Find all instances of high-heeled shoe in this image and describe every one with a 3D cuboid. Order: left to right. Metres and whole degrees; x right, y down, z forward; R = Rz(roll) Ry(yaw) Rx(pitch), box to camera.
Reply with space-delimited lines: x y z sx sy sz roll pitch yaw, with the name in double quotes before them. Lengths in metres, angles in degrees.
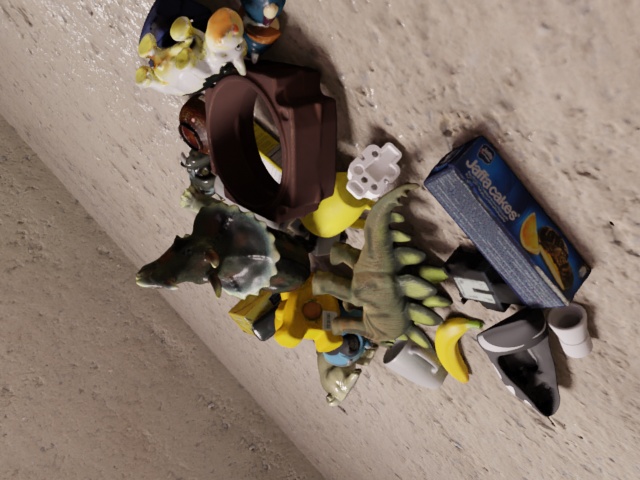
"high-heeled shoe" 0.277 0.169 0.698 0.145 0.086 0.248 61 -175 18

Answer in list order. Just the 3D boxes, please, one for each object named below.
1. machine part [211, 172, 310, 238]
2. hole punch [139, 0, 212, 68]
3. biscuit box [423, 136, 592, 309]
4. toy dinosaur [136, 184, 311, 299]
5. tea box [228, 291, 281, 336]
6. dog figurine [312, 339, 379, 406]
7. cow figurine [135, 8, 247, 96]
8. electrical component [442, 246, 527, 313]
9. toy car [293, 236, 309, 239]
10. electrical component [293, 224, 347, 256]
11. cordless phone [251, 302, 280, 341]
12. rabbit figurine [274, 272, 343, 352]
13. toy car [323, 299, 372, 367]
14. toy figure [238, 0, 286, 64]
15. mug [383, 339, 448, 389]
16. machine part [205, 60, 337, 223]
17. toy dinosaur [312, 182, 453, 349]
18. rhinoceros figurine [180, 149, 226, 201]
"machine part" -0.112 -0.074 0.992 0.243 0.079 0.079 36 154 22
"hole punch" -0.194 -0.305 0.731 0.142 0.116 0.092 -3 119 59
"biscuit box" 0.207 -0.016 0.596 0.202 0.059 0.063 48 157 -7
"toy dinosaur" -0.086 0.027 0.791 0.192 0.131 0.404 27 -176 33
"tea box" -0.111 0.131 1.199 0.068 0.169 0.098 54 153 -20
"dog figurine" 0.010 0.251 1.202 0.191 0.172 0.121 32 143 13
"cow figurine" -0.140 -0.220 0.654 0.167 0.068 0.098 -5 171 35
"electrical component" 0.223 0.051 0.690 0.074 0.048 0.119 55 154 -20
"toy car" -0.062 0.025 1.071 0.056 0.073 0.202 48 156 -6
"electrical component" -0.001 -0.004 0.913 0.045 0.102 0.078 24 120 44
"cordless phone" -0.038 0.177 1.128 0.146 0.184 0.089 55 178 -17
"rabbit figurine" -0.044 0.138 1.011 0.173 0.122 0.162 132 133 -61
"toy car" 0.058 0.161 1.049 0.109 0.103 0.161 -12 78 57
"toy figure" -0.070 -0.273 0.643 0.058 0.064 0.154 7 160 -6
"mug" 0.187 0.222 0.987 0.107 0.081 0.109 37 153 -7
"machine part" -0.073 -0.137 0.739 0.201 0.087 0.201 26 127 41
"toy dinosaur" 0.098 0.066 0.817 0.199 0.105 0.470 10 149 21
"rhinoceros figurine" -0.238 -0.133 1.111 0.112 0.073 0.190 63 165 10
